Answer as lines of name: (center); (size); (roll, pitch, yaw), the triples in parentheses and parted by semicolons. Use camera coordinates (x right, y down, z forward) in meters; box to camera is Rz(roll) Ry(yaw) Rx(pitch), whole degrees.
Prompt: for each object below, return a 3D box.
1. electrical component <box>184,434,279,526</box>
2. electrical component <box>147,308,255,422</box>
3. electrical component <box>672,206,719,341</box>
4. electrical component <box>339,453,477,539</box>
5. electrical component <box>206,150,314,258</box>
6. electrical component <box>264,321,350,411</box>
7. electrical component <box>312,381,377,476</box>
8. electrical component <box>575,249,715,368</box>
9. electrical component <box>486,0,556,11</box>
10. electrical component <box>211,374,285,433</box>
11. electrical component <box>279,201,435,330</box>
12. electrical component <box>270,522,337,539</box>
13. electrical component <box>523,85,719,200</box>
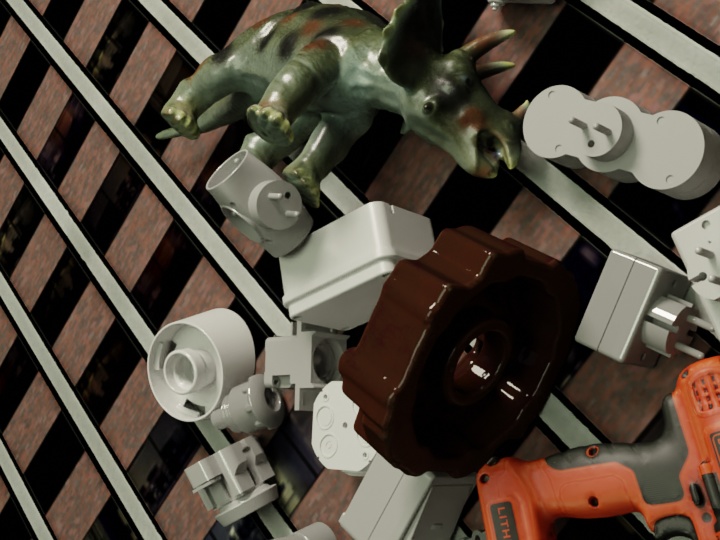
electrical component: (-0.104, 0.178, 0.904); (0.058, 0.078, 0.057); (-33, 81, 31)
electrical component: (-0.142, 0.087, 0.971); (0.099, 0.064, 0.099); (3, 96, 33)
electrical component: (0.224, 0.002, 0.651); (0.047, 0.076, 0.083); (-33, 62, 32)
electrical component: (0.041, 0.165, 0.786); (0.061, 0.062, 0.096); (37, 106, 38)
electrical component: (-0.069, -0.049, 0.813); (0.044, 0.077, 0.079); (-50, 23, -15)
electrical component: (-0.045, 0.077, 0.890); (0.064, 0.042, 0.081); (-8, 76, 43)
electrical component: (0.005, 0.121, 0.832); (0.080, 0.051, 0.080); (-9, 77, 39)
electrical component: (0.191, 0.032, 0.692); (0.077, 0.047, 0.065); (27, 99, 41)
electrical component: (0.116, -0.236, 0.796); (0.062, 0.061, 0.096); (14, 91, 41)
electrical component: (-0.099, 0.119, 0.918); (0.062, 0.048, 0.048); (-24, 67, 26)
electrical component: (0.000, 0.000, 0.841); (0.113, 0.078, 0.057); (-26, 63, 35)
electrical component: (-0.049, 0.225, 0.849); (0.044, 0.065, 0.044); (14, 110, 43)
electrical component: (0.166, -0.090, 0.718); (0.138, 0.074, 0.052); (23, 97, 41)
